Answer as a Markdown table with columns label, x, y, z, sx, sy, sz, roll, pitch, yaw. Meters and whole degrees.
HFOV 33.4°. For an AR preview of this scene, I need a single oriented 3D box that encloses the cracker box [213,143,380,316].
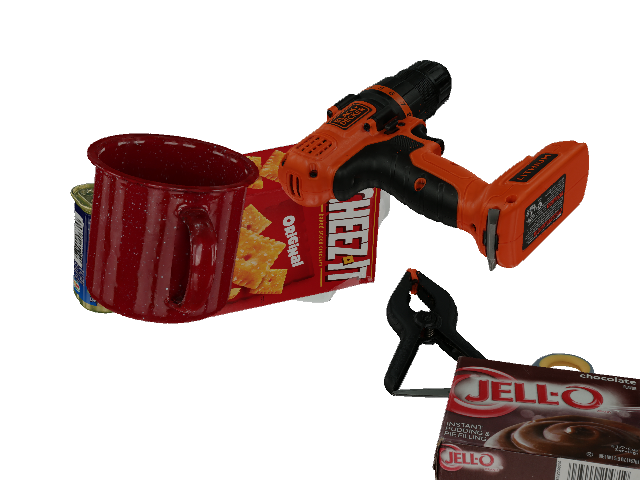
| label | x | y | z | sx | sy | sz | roll | pitch | yaw |
| --- | --- | --- | --- | --- | --- | --- | --- | --- | --- |
| cracker box | -0.050 | -0.010 | 1.069 | 0.213 | 0.164 | 0.072 | -11 | 47 | -11 |

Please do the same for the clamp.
| label | x | y | z | sx | sy | sz | roll | pitch | yaw |
| --- | --- | --- | --- | --- | --- | --- | --- | --- | --- |
| clamp | 0.127 | 0.101 | 1.172 | 0.120 | 0.171 | 0.039 | 6 | -44 | -5 |

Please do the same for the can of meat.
| label | x | y | z | sx | sy | sz | roll | pitch | yaw |
| --- | --- | --- | --- | --- | --- | --- | --- | --- | --- |
| can of meat | -0.135 | 0.003 | 0.804 | 0.101 | 0.084 | 0.058 | -6 | 25 | -29 |

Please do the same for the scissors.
| label | x | y | z | sx | sy | sz | roll | pitch | yaw |
| --- | --- | --- | --- | --- | --- | --- | --- | --- | --- |
| scissors | 0.162 | 0.121 | 0.929 | 0.202 | 0.016 | 0.096 | 8 | 27 | 1 |

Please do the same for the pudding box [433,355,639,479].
| label | x | y | z | sx | sy | sz | roll | pitch | yaw |
| --- | --- | --- | --- | --- | --- | --- | --- | --- | --- |
| pudding box | 0.127 | 0.109 | 0.614 | 0.113 | 0.039 | 0.090 | 8 | 28 | 12 |

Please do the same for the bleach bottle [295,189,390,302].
| label | x | y | z | sx | sy | sz | roll | pitch | yaw |
| --- | --- | --- | --- | --- | --- | --- | --- | --- | --- |
| bleach bottle | 0.017 | -0.019 | 1.343 | 0.103 | 0.068 | 0.250 | 10 | 35 | 21 |

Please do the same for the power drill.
| label | x | y | z | sx | sy | sz | roll | pitch | yaw |
| --- | --- | --- | --- | --- | --- | --- | --- | --- | --- |
| power drill | 0.091 | -0.061 | 0.762 | 0.188 | 0.057 | 0.184 | 23 | 48 | 34 |

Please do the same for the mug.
| label | x | y | z | sx | sy | sz | roll | pitch | yaw |
| --- | --- | --- | --- | --- | --- | --- | --- | --- | --- |
| mug | -0.080 | -0.002 | 0.578 | 0.093 | 0.081 | 0.117 | -1 | 23 | -27 |
